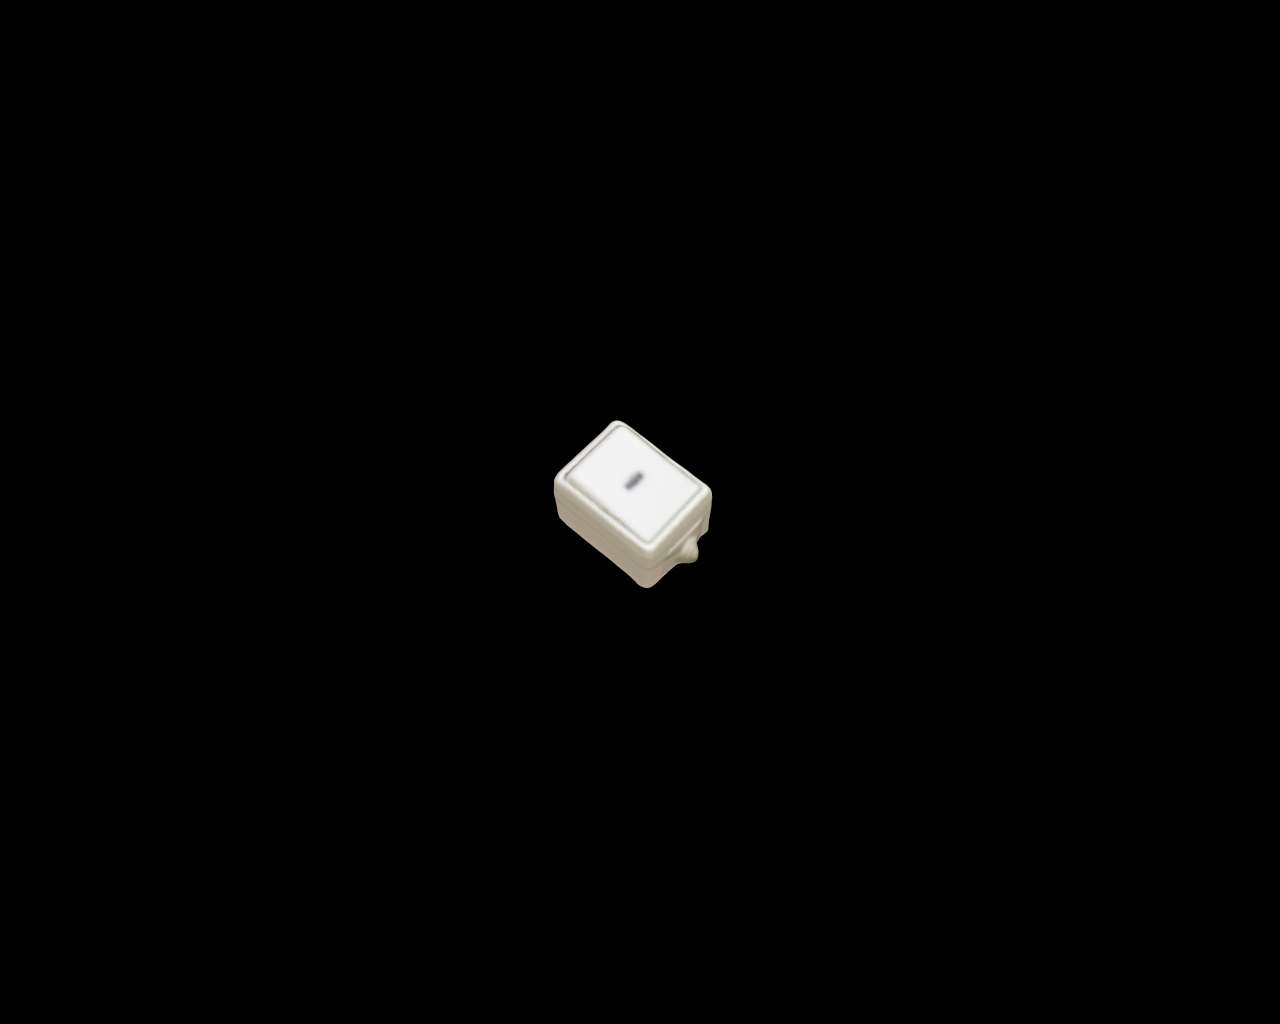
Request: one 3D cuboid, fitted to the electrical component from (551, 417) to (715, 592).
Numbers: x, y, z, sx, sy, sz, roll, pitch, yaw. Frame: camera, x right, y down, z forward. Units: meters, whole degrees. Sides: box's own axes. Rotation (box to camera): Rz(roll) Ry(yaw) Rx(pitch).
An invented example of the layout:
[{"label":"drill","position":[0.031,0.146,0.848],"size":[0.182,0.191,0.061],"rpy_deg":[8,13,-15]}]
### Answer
[{"label":"electrical component","position":[0.001,-0.003,0.650],"size":[0.096,0.062,0.061],"rpy_deg":[38,-21,18]}]
